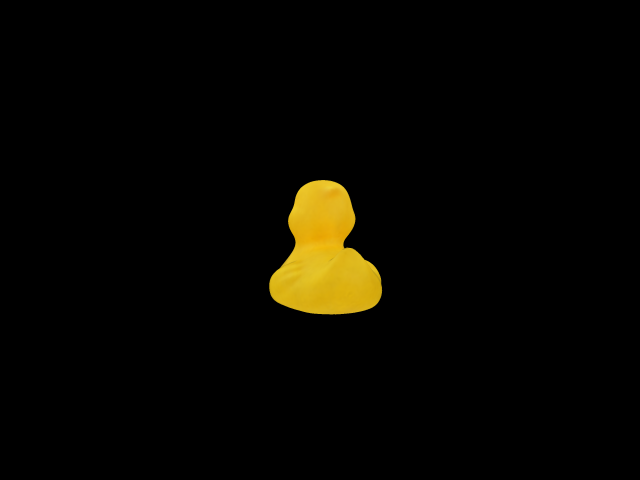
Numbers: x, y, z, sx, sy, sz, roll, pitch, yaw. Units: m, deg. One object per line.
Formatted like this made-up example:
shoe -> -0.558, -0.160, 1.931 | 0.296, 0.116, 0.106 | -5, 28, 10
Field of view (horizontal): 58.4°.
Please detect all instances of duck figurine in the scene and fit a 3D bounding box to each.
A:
duck figurine -> 0.004, 0.001, 0.400 | 0.078, 0.086, 0.104 | -2, 7, -19
